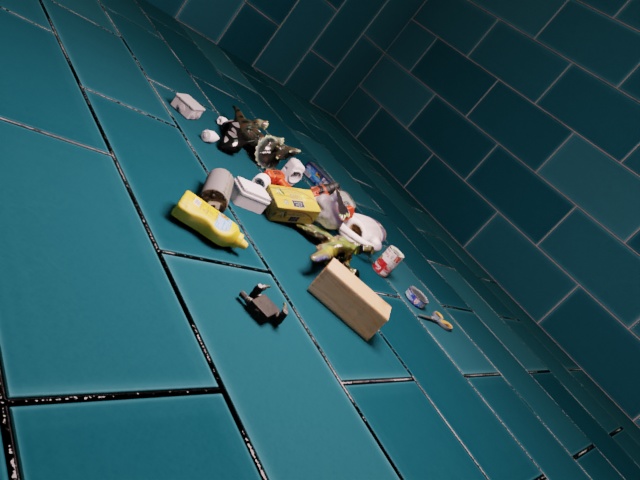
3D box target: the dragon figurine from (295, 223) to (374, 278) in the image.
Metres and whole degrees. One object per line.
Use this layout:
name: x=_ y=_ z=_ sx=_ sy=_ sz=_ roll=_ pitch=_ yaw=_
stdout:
dragon figurine: x=0.015 y=0.016 z=1.606 sx=0.245 sy=0.121 sz=0.408 roll=31 pitch=9 yaw=32

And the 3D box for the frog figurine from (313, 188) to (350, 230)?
frog figurine: x=0.005 y=-0.086 z=1.717 sx=0.135 sy=0.158 sz=0.126 roll=47 pitch=36 yaw=-42

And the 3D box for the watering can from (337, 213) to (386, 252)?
watering can: x=0.110 y=-0.064 z=1.931 sx=0.352 sy=0.103 sz=0.224 roll=41 pitch=19 yaw=29
